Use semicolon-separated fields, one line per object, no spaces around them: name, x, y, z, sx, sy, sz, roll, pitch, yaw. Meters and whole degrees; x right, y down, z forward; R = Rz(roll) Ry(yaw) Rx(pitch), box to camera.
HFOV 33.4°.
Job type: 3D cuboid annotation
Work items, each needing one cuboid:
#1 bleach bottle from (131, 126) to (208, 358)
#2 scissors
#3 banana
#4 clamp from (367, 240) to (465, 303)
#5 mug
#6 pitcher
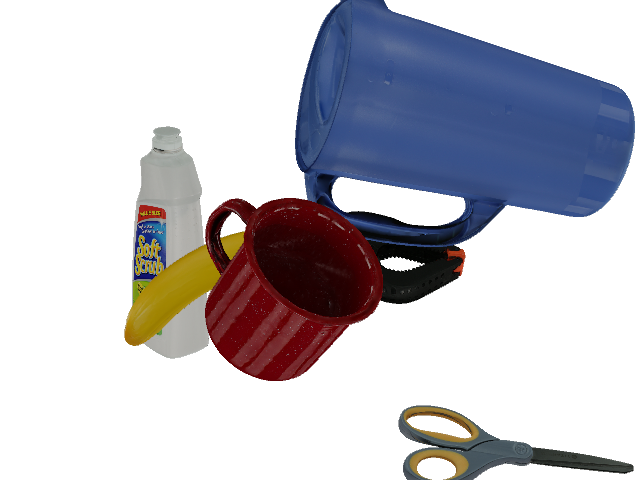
bleach bottle;-0.167;-0.002;1.158;0.067;0.251;0.103;-18;31;-35
scissors;0.157;0.193;0.905;0.202;0.016;0.096;17;42;15
banana;-0.092;0.034;0.909;0.198;0.069;0.037;-22;32;10
clamp;0.039;0.032;1.062;0.210;0.164;0.036;4;-44;0
mug;-0.029;0.026;0.664;0.093;0.117;0.082;-36;-12;-47
pitcher;0.106;-0.082;0.814;0.242;0.145;0.149;12;-45;-14
